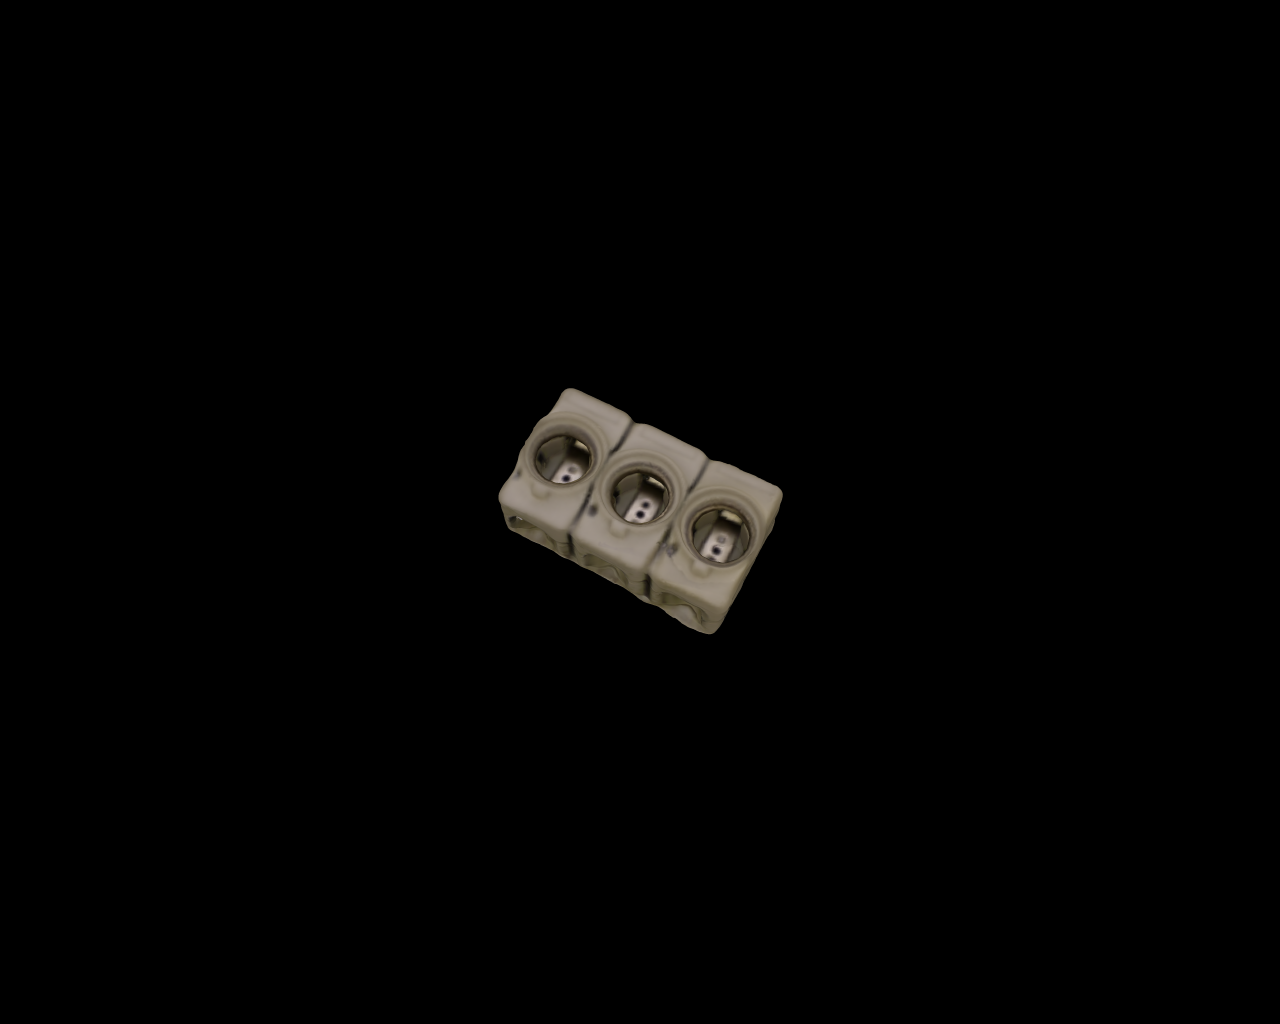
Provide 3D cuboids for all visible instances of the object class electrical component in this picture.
[{"bbox_3d":[0.001,-0.003,0.650,0.150,0.089,0.061,26,-20,11],"label":"electrical component"}]
